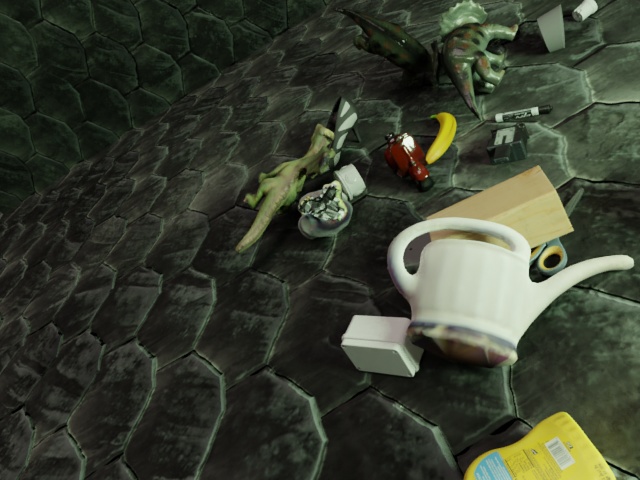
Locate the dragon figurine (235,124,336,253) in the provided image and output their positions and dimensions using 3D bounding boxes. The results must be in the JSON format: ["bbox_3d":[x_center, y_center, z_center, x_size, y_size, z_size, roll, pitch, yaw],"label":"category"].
[{"bbox_3d":[-0.061,-0.148,1.249,0.239,0.121,0.420,-36,24,40],"label":"dragon figurine"}]

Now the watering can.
[{"bbox_3d":[0.263,0.077,0.750,0.348,0.102,0.228,10,66,16],"label":"watering can"}]

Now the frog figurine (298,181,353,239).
[{"bbox_3d":[0.004,-0.060,1.196,0.139,0.122,0.158,-55,1,-16],"label":"frog figurine"}]
